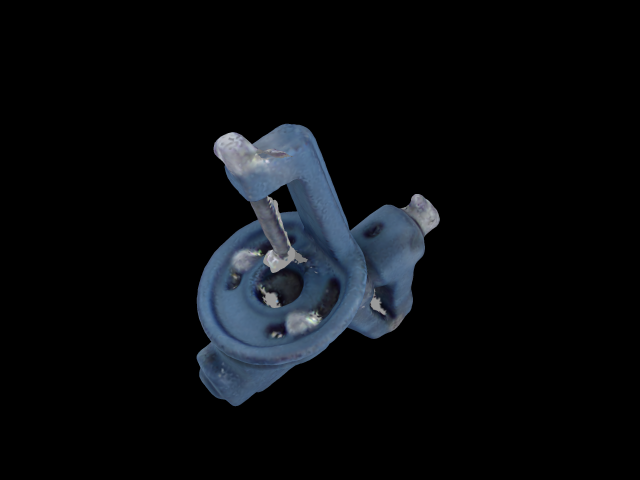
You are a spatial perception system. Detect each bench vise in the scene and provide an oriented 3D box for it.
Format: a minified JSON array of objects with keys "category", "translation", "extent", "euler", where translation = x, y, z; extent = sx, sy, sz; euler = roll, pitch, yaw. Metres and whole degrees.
[{"category":"bench vise","translation":[-0.006,-0.004,0.405],"extent":[0.121,0.220,0.208],"euler":[27,50,26]}]
